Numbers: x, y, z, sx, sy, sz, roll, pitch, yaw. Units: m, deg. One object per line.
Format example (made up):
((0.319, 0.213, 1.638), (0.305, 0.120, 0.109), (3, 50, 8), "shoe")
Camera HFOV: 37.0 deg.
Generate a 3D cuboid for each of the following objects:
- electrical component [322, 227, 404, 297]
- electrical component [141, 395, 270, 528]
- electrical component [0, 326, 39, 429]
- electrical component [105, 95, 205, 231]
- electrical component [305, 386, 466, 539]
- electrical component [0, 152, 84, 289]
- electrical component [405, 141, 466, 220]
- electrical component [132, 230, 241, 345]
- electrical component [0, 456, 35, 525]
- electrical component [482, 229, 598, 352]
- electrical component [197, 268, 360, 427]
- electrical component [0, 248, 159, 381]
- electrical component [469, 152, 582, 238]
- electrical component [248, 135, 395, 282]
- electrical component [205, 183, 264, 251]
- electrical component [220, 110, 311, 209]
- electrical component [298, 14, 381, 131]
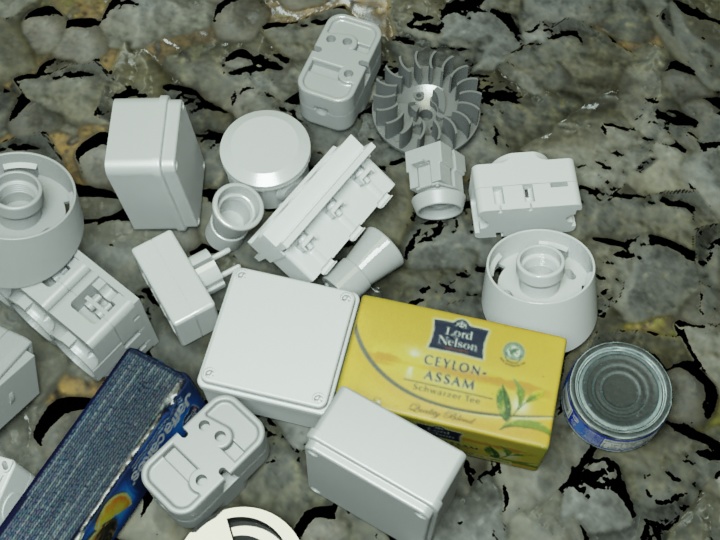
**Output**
((0.000, 0.000, 0.925), (0.065, 0.044, 0.044), (-43, 71, -13), "electrical component")
((-0.118, 0.151, 0.840), (0.054, 0.059, 0.095), (40, 71, 18), "electrical component")
((-0.304, 0.096, 0.853), (0.061, 0.061, 0.096), (22, 46, 11), "electrical component")
((-0.175, -0.090, 0.931), (0.057, 0.113, 0.078), (-1, 64, 4), "electrical component")
((0.018, 0.151, 0.812), (0.109, 0.108, 0.056), (28, 65, 13), "electrical component")
((-0.269, -0.042, 0.847), (0.099, 0.064, 0.099), (5, 53, -7), "electrical component")
((0.069, -0.077, 0.955), (0.048, 0.066, 0.055), (-15, 68, 32), "electrical component")
((-0.140, 0.007, 0.919), (0.076, 0.047, 0.083), (-28, 67, -13), "electrical component")
((-0.308, 0.174, 0.834), (0.096, 0.061, 0.061), (11, 64, 15), "electrical component")
((0.153, 0.015, 0.911), (0.099, 0.064, 0.099), (-3, 44, 3), "electrical component")
((-0.064, 0.064, 0.884), (0.109, 0.056, 0.108), (12, 64, 7), "electrical component")
((-0.249, 0.021, 0.889), (0.150, 0.089, 0.061), (36, 69, 17), "electrical component")
((0.144, -0.067, 0.950), (0.089, 0.050, 0.055), (-4, 64, -1), "electrical component")
((-0.030, -0.049, 0.932), (0.063, 0.079, 0.121), (44, 69, -11), "electrical component")
((-0.112, -0.042, 0.932), (0.044, 0.065, 0.044), (7, 66, -17), "electrical component")
((-0.084, -0.099, 0.968), (0.080, 0.051, 0.080), (0, 64, 0), "electrical component")
((-0.018, -0.181, 1.003), (0.054, 0.059, 0.095), (19, 65, 10), "electrical component")
